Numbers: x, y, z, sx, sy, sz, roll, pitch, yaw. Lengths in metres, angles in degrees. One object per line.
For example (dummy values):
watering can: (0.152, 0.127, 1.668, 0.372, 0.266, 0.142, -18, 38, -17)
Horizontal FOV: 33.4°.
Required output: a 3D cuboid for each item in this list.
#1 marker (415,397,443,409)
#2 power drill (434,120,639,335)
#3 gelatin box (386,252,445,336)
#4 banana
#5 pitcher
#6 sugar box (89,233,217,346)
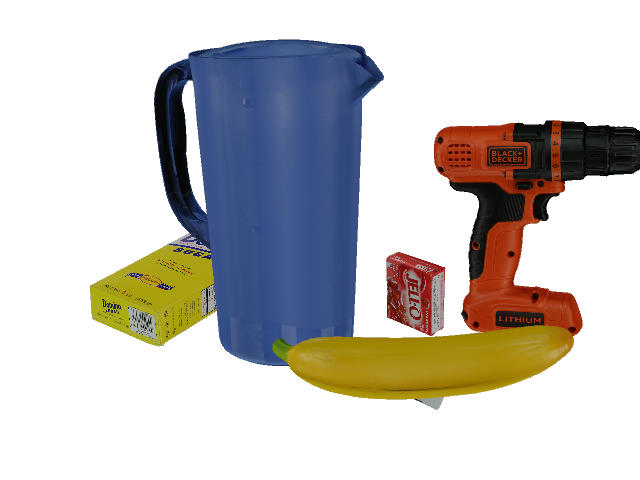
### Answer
marker: (0.056, 0.121, 0.977, 0.121, 0.020, 0.020, 23, 7, 16)
power drill: (0.193, -0.012, 0.937, 0.185, 0.188, 0.057, 2, 13, 17)
gelatin box: (0.118, 0.066, 1.339, 0.073, 0.089, 0.030, 21, 34, 39)
banana: (0.065, 0.073, 0.675, 0.198, 0.037, 0.069, 0, 26, 3)
pitcher: (-0.040, -0.033, 0.831, 0.144, 0.243, 0.149, -7, 16, -22)
sugar box: (-0.140, 0.041, 1.090, 0.093, 0.048, 0.175, 19, 34, 29)
